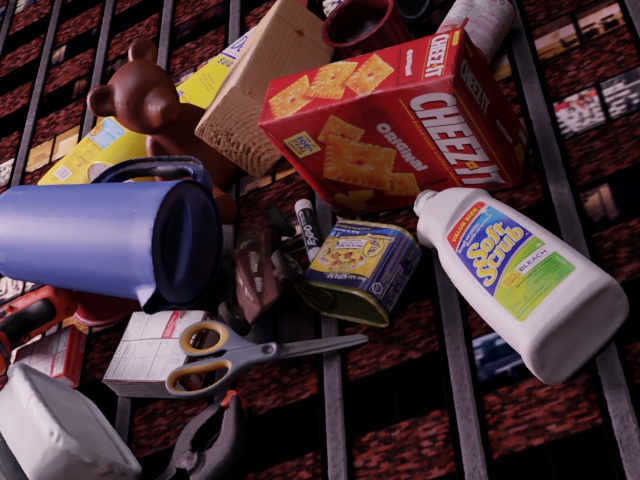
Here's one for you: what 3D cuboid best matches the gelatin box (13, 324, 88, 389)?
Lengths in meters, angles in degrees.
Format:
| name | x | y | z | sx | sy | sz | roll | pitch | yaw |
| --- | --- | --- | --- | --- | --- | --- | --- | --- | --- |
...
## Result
| name | x | y | z | sx | sy | sz | roll | pitch | yaw |
| --- | --- | --- | --- | --- | --- | --- | --- | --- | --- |
| gelatin box | -0.310 | 0.145 | 1.214 | 0.089 | 0.030 | 0.073 | -24 | 41 | 20 |

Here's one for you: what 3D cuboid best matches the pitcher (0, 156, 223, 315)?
| name | x | y | z | sx | sy | sz | roll | pitch | yaw |
| --- | --- | --- | --- | --- | --- | --- | --- | --- | --- |
| pitcher | -0.232 | -0.011 | 1.152 | 0.243 | 0.145 | 0.149 | 4 | 15 | 27 |

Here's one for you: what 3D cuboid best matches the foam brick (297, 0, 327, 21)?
| name | x | y | z | sx | sy | sz | roll | pitch | yaw |
| --- | --- | --- | --- | --- | --- | --- | --- | --- | --- |
| foam brick | -0.019 | -0.257 | 1.321 | 0.051 | 0.078 | 0.053 | -13 | 47 | 26 |

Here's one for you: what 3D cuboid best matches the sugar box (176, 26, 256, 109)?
| name | x | y | z | sx | sy | sz | roll | pitch | yaw |
| --- | --- | --- | --- | --- | --- | --- | --- | --- | --- |
| sugar box | -0.124 | -0.196 | 1.370 | 0.176 | 0.048 | 0.093 | -40 | 39 | 2 |

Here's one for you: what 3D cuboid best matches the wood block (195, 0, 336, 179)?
| name | x | y | z | sx | sy | sz | roll | pitch | yaw |
| --- | --- | --- | --- | --- | --- | --- | --- | --- | --- |
| wood block | -0.054 | -0.178 | 1.214 | 0.090 | 0.090 | 0.206 | -43 | 18 | 40 |

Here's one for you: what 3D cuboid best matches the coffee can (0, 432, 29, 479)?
| name | x | y | z | sx | sy | sz | roll | pitch | yaw |
| --- | --- | --- | --- | --- | --- | --- | --- | --- | --- |
| coffee can | -0.354 | 0.267 | 1.079 | 0.140 | 0.102 | 0.103 | -37 | 40 | 4 |

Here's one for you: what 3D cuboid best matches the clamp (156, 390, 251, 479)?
| name | x | y | z | sx | sy | sz | roll | pitch | yaw |
| --- | --- | --- | --- | --- | --- | --- | --- | --- | --- |
| clamp | -0.124 | 0.218 | 0.995 | 0.120 | 0.039 | 0.171 | 0 | 48 | 32 |

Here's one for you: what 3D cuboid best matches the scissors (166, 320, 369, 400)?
| name | x | y | z | sx | sy | sz | roll | pitch | yaw |
| --- | --- | --- | --- | --- | --- | --- | --- | --- | --- |
| scissors | -0.058 | 0.098 | 1.042 | 0.202 | 0.016 | 0.096 | -21 | 47 | 3 |

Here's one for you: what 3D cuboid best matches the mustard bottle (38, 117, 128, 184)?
| name | x | y | z | sx | sy | sz | roll | pitch | yaw |
| --- | --- | --- | --- | --- | --- | --- | --- | --- | --- |
| mustard bottle | -0.280 | -0.115 | 1.407 | 0.191 | 0.058 | 0.096 | -46 | 41 | -7 |

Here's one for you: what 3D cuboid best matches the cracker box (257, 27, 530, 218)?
| name | x | y | z | sx | sy | sz | roll | pitch | yaw |
| --- | --- | --- | --- | --- | --- | --- | --- | --- | --- |
| cracker box | 0.073 | -0.104 | 1.041 | 0.214 | 0.164 | 0.072 | -9 | 50 | 32 |

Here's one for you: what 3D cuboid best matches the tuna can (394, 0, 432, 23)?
| name | x | y | z | sx | sy | sz | roll | pitch | yaw |
| --- | --- | --- | --- | --- | --- | --- | --- | --- | --- |
| tuna can | 0.097 | -0.300 | 1.263 | 0.034 | 0.086 | 0.086 | 15 | 64 | 43 |

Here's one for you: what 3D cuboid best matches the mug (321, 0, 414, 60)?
| name | x | y | z | sx | sy | sz | roll | pitch | yaw |
| --- | --- | --- | --- | --- | --- | --- | --- | --- | --- |
| mug | 0.059 | -0.219 | 1.220 | 0.093 | 0.081 | 0.117 | -15 | 46 | 27 |

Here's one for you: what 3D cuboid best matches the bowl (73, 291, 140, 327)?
| name | x | y | z | sx | sy | sz | roll | pitch | yaw |
| --- | --- | --- | --- | --- | --- | --- | --- | --- | --- |
| bowl | -0.249 | 0.021 | 1.261 | 0.162 | 0.055 | 0.162 | -21 | 43 | 21 |

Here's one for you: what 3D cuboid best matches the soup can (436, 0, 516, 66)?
| name | x | y | z | sx | sy | sz | roll | pitch | yaw |
| --- | --- | --- | --- | --- | --- | --- | --- | --- | --- |
| soup can | 0.161 | -0.218 | 1.151 | 0.069 | 0.068 | 0.102 | 10 | 60 | 43 |

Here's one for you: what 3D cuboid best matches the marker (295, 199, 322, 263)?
| name | x | y | z | sx | sy | sz | roll | pitch | yaw |
| --- | --- | --- | --- | --- | --- | --- | --- | --- | --- |
| marker | -0.007 | 0.001 | 1.118 | 0.020 | 0.020 | 0.121 | -30 | 41 | 12 |

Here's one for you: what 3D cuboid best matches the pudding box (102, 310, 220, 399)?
| name | x | y | z | sx | sy | sz | roll | pitch | yaw |
| --- | --- | --- | --- | --- | --- | --- | --- | --- | --- |
| pudding box | -0.164 | 0.119 | 1.117 | 0.114 | 0.039 | 0.090 | -5 | 51 | 36 |

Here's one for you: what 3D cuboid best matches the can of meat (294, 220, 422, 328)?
| name | x | y | z | sx | sy | sz | roll | pitch | yaw |
| --- | --- | --- | --- | --- | --- | --- | --- | --- | --- |
| can of meat | 0.039 | 0.030 | 1.028 | 0.102 | 0.057 | 0.084 | 8 | 58 | 42 |

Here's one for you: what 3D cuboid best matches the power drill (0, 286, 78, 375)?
| name | x | y | z | sx | sy | sz | roll | pitch | yaw |
| --- | --- | --- | --- | --- | --- | --- | --- | --- | --- |
| power drill | -0.371 | 0.117 | 1.167 | 0.184 | 0.057 | 0.187 | -29 | 9 | 14 |

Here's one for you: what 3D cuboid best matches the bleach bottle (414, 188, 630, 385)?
| name | x | y | z | sx | sy | sz | roll | pitch | yaw |
| --- | --- | --- | --- | --- | --- | --- | --- | --- | --- |
| bleach bottle | 0.153 | 0.021 | 0.944 | 0.102 | 0.068 | 0.251 | -43 | 37 | -3 |
